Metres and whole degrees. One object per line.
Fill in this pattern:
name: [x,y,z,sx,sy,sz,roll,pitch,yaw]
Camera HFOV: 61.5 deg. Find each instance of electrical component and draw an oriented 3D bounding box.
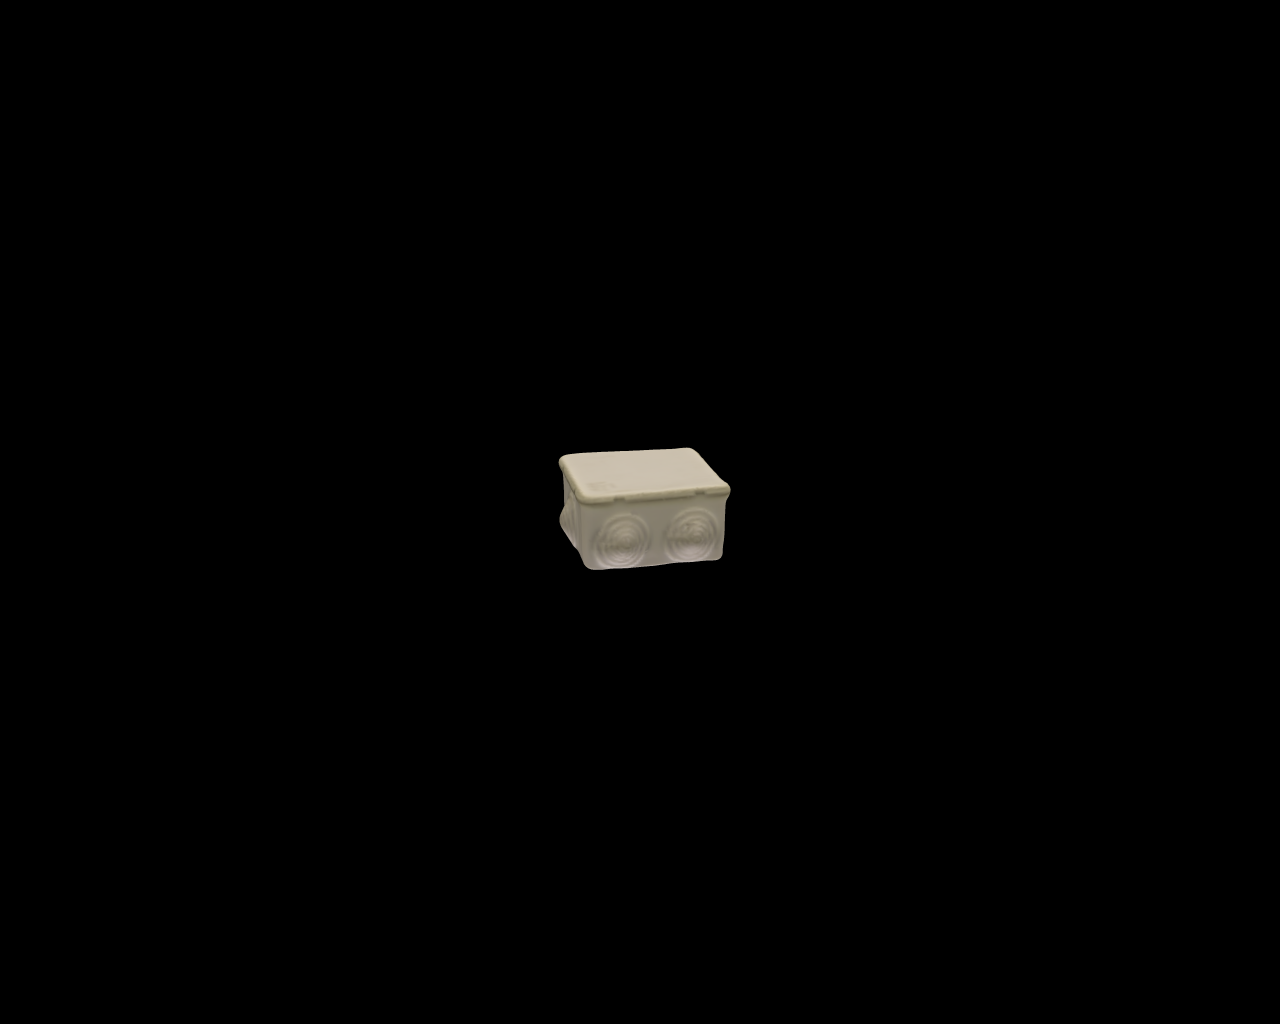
electrical component: [0.001,-0.003,0.650,0.100,0.048,0.100,-4,20,-12]
